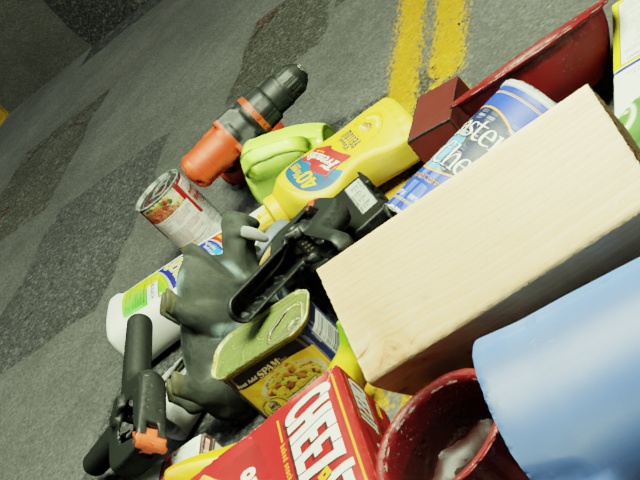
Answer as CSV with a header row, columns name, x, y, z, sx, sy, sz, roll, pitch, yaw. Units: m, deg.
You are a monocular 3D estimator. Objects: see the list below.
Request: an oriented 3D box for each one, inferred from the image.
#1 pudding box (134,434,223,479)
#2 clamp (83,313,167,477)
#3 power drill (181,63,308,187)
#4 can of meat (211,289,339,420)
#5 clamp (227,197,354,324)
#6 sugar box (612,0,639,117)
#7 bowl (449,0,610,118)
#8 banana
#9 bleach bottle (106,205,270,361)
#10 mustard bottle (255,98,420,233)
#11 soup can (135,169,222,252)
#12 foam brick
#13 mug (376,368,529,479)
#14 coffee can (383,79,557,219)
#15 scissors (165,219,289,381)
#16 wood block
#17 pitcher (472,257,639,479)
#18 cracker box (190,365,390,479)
name,x,y,z,sx,sy,sz,roll,pitch,yaw
pudding box,-0.129,0.226,0.895,0.114,0.039,0.090,-38,24,19
clamp,-0.174,0.167,0.969,0.210,0.036,0.164,-146,74,-70
power drill,-0.084,-0.134,1.301,0.184,0.057,0.187,-42,-4,1
can of meat,-0.023,0.102,0.872,0.102,0.084,0.057,-34,25,22
clamp,-0.006,0.001,0.895,0.120,0.039,0.171,-23,20,27
sugar box,0.284,-0.153,0.853,0.093,0.048,0.176,-28,31,34
bowl,0.193,-0.140,0.928,0.162,0.055,0.162,-34,4,2
banana,-0.031,0.146,0.833,0.198,0.069,0.037,-42,0,6
bleach bottle,-0.119,0.035,1.168,0.251,0.068,0.102,-36,25,11
mustard bottle,0.014,-0.066,1.089,0.191,0.058,0.096,-35,35,-1
soup can,-0.162,-0.027,1.283,0.069,0.102,0.068,-35,25,19
foam brick,0.123,-0.110,1.028,0.051,0.053,0.078,-28,28,33
mug,0.092,0.132,0.641,0.093,0.081,0.117,-42,23,9
coffee can,0.134,-0.040,0.834,0.140,0.102,0.103,-45,23,-2
scissors,-0.082,0.069,1.043,0.016,0.096,0.201,27,72,20
wood block,0.115,0.008,0.674,0.206,0.090,0.091,-35,61,19
pitcher,0.210,0.047,0.548,0.243,0.144,0.149,-33,62,16
cracker box,-0.038,0.207,0.740,0.214,0.072,0.164,-40,24,8
